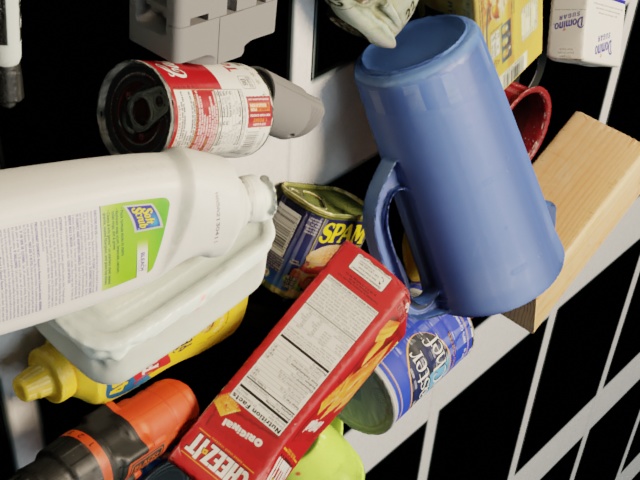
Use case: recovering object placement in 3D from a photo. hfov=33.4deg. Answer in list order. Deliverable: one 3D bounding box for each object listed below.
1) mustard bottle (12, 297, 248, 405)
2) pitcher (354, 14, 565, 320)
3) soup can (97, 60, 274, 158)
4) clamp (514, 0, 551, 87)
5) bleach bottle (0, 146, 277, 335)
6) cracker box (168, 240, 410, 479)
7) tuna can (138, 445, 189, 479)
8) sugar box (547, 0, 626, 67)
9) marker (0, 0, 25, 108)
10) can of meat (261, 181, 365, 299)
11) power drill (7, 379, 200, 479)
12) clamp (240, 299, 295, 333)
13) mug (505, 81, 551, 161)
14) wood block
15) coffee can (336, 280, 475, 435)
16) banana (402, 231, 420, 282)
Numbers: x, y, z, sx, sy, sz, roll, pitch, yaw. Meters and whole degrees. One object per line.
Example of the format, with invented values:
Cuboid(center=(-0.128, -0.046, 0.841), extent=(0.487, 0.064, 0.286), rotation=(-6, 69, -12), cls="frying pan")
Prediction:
Cuboid(center=(-0.139, 0.068, 0.781), extent=(0.191, 0.058, 0.096), rotation=(-27, 145, -40), cls="mustard bottle")
Cuboid(center=(0.108, -0.056, 0.905), extent=(0.149, 0.145, 0.243), rotation=(-73, 145, -51), cls="pitcher")
Cuboid(center=(-0.087, -0.084, 0.708), extent=(0.102, 0.069, 0.068), rotation=(-11, 126, -52), cls="soup can")
Cuboid(center=(0.203, -0.204, 1.047), extent=(0.120, 0.039, 0.171), rotation=(13, 100, -51), cls="clamp")
Cuboid(center=(-0.143, 0.002, 0.632), extent=(0.250, 0.068, 0.103), rotation=(-12, 128, -27), cls="bleach bottle")
Cuboid(center=(-0.016, 0.120, 0.858), extent=(0.213, 0.072, 0.164), rotation=(-51, 167, -11), cls="cracker box")
Cuboid(center=(-0.148, 0.216, 0.925), extent=(0.086, 0.034, 0.086), rotation=(-35, 143, -33), cls="tuna can")
Cuboid(center=(0.260, -0.257, 1.022), extent=(0.093, 0.048, 0.176), rotation=(-5, 103, -52), cls="sugar box")
Cuboid(center=(-0.174, -0.128, 0.590), extent=(0.020, 0.020, 0.121), rotation=(-27, 138, -41), cls="marker")
Cuboid(center=(-0.006, 0.001, 0.914), extent=(0.101, 0.057, 0.084), rotation=(2, 118, -56), cls="can of meat")
Cuboid(center=(-0.180, 0.200, 0.788), extent=(0.184, 0.057, 0.188), rotation=(-27, 155, -47), cls="power drill")
Cuboid(center=(-0.033, 0.096, 0.978), extent=(0.209, 0.036, 0.165), rotation=(-23, 138, -48), cls="clamp")
Cuboid(center=(0.162, -0.108, 1.026), extent=(0.093, 0.082, 0.117), rotation=(-44, 144, -21), cls="mug")
Cuboid(center=(0.241, -0.021, 1.098), extent=(0.206, 0.091, 0.090), rotation=(-48, 154, -18), cls="wood block")
Cuboid(center=(0.076, 0.116, 1.081), extent=(0.140, 0.103, 0.103), rotation=(-36, 143, -38), cls="coffee can")
Cuboid(center=(0.132, -0.038, 1.062), extent=(0.197, 0.070, 0.037), rotation=(-41, 163, -31), cls="banana")
